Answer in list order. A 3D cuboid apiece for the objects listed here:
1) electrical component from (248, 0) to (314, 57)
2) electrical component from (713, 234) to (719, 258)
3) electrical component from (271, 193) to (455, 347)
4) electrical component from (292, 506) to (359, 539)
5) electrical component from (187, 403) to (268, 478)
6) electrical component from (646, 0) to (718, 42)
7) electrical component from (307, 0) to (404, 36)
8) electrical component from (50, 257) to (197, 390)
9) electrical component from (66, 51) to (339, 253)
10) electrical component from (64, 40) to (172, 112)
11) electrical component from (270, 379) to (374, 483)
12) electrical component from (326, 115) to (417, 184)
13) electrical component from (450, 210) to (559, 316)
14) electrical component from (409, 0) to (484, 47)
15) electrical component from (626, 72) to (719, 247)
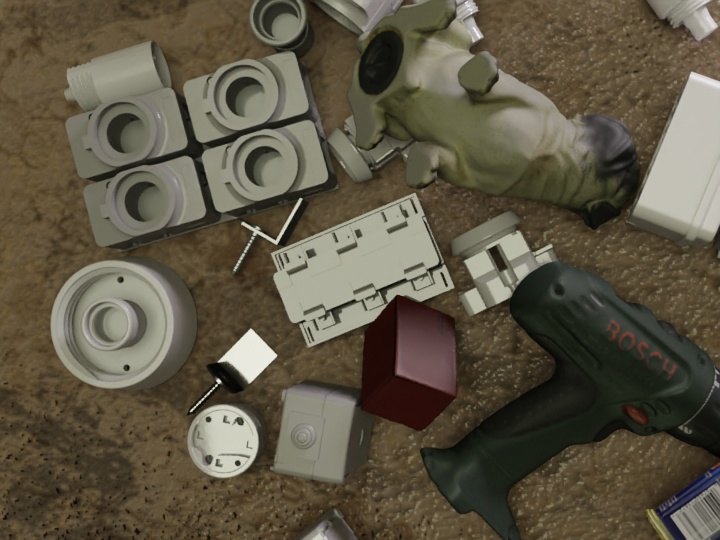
[{"bbox_3d":[-0.057,-0.186,0.827,0.044,0.065,0.044,0,88,7],"label":"electrical component"},{"bbox_3d":[0.289,-0.042,0.779,0.042,0.081,0.063,13,67,7],"label":"electrical component"},{"bbox_3d":[0.000,0.000,0.815,0.121,0.063,0.078,-23,86,6],"label":"electrical component"},{"bbox_3d":[-0.029,0.225,0.795,0.061,0.096,0.061,-39,84,4],"label":"electrical component"},{"bbox_3d":[-0.100,0.129,0.832,0.055,0.047,0.055,0,88,7],"label":"electrical component"},{"bbox_3d":[0.242,-0.200,0.802,0.043,0.043,0.062,-34,86,5],"label":"electrical component"},{"bbox_3d":[-0.039,-0.244,0.814,0.150,0.089,0.061,35,93,7],"label":"electrical component"},{"bbox_3d":[-0.188,0.042,0.838,0.108,0.060,0.108,0,88,7],"label":"electrical component"},{"bbox_3d":[-0.123,-0.090,0.835,0.186,0.060,0.105,-16,86,6],"label":"electrical component"},{"bbox_3d":[-0.195,-0.150,0.854,0.081,0.043,0.043,-16,86,6],"label":"electrical component"},{"bbox_3d":[-0.026,0.120,0.798,0.061,0.096,0.061,9,91,7],"label":"electrical component"},{"bbox_3d":[0.008,-0.099,0.827,0.055,0.048,0.066,-37,84,-3],"label":"electrical component"},{"bbox_3d":[0.104,-0.008,0.806,0.078,0.058,0.057,-27,88,6],"label":"electrical component"},{"bbox_3d":[0.071,-0.199,0.823,0.048,0.048,0.062,-32,92,5],"label":"electrical component"},{"bbox_3d":[0.243,-0.077,0.780,0.057,0.078,0.113,22,91,10],"label":"electrical component"}]
